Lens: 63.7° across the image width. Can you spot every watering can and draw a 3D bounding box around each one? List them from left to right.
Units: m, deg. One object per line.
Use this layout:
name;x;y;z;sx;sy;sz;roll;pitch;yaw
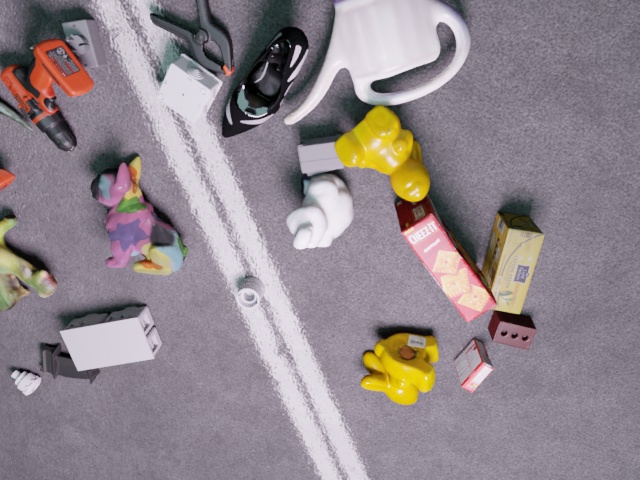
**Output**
watering can;0.075;-0.331;0.876;0.347;0.105;0.221;-14;107;10

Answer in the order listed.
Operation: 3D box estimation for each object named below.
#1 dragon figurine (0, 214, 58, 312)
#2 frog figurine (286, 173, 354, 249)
dragon figurine;-0.746;0.065;1.110;0.410;0.125;0.238;1;119;14
frog figurine;0.003;-0.048;0.957;0.123;0.162;0.135;11;112;0
